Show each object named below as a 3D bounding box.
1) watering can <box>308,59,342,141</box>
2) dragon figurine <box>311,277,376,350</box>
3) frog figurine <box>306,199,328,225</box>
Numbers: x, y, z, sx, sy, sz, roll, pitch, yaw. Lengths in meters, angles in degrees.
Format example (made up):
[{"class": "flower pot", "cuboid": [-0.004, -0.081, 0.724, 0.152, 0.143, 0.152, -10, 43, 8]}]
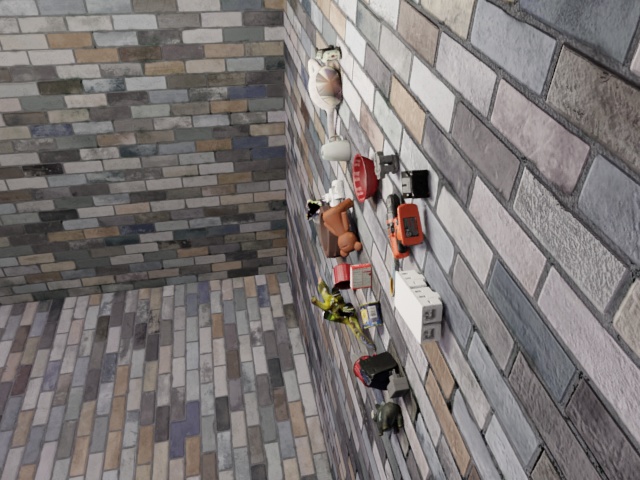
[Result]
[{"class": "watering can", "cuboid": [0.029, -0.570, 2.089, 0.225, 0.104, 0.345, -151, 41, -75]}, {"class": "dragon figurine", "cuboid": [0.105, 0.299, 2.067, 0.416, 0.122, 0.240, 48, -175, 26]}, {"class": "frog figurine", "cuboid": [0.008, -0.127, 2.518, 0.157, 0.122, 0.140, 35, -153, -53]}]
